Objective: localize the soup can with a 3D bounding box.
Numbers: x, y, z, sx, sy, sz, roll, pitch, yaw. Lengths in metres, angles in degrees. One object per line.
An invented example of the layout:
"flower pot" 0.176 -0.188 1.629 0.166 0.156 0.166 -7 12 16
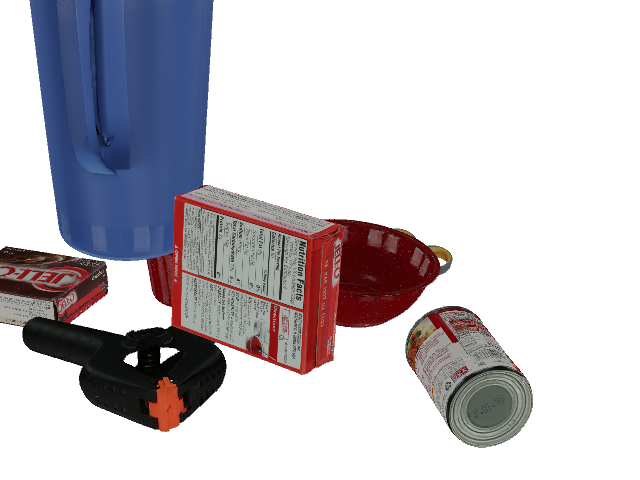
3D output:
"soup can" 0.112 0.101 0.810 0.068 0.068 0.102 0 22 -14

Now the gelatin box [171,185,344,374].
"gelatin box" -0.033 0.018 0.535 0.089 0.073 0.030 16 24 30

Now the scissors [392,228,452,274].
"scissors" 0.077 0.024 1.264 0.201 0.016 0.096 -10 41 -44

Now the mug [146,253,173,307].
"mug" -0.162 0.018 1.203 0.117 0.081 0.093 25 43 35

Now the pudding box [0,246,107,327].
"pudding box" -0.265 0.043 0.974 0.114 0.039 0.090 6 21 18

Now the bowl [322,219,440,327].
"bowl" 0.029 0.037 1.005 0.162 0.055 0.162 5 24 -3

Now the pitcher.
"pitcher" -0.143 -0.108 0.763 0.149 0.243 0.145 -18 32 -36

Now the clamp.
"clamp" -0.109 0.077 0.732 0.164 0.036 0.210 -8 13 -21
